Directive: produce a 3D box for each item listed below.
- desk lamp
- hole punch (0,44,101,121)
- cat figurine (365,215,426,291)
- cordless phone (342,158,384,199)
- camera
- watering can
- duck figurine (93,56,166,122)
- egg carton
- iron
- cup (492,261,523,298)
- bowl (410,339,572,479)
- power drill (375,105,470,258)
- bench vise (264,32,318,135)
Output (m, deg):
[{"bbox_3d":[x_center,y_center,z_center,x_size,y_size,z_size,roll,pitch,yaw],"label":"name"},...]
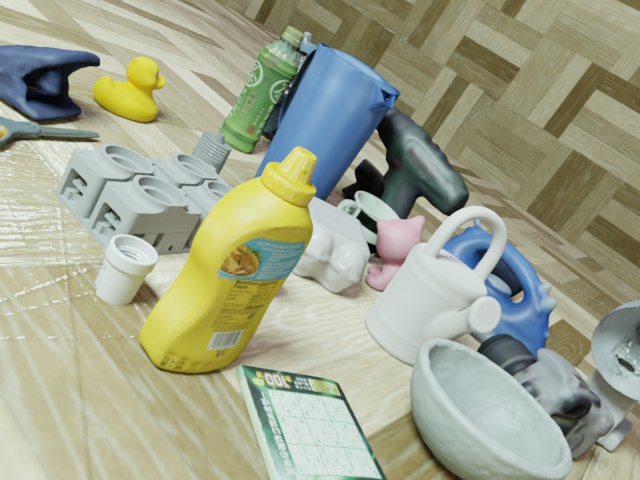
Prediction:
[{"bbox_3d":[0.419,0.171,0.771,0.117,0.213,0.204,45,23,30],"label":"desk lamp"},{"bbox_3d":[-0.333,-0.203,0.676,0.101,0.091,0.109,33,19,-2],"label":"hole punch"},{"bbox_3d":[0.122,0.024,0.803,0.128,0.117,0.067,33,19,-1],"label":"cat figurine"},{"bbox_3d":[0.136,-0.127,1.079,0.094,0.185,0.147,19,24,-34],"label":"cordless phone"},{"bbox_3d":[0.261,0.175,0.688,0.144,0.100,0.136,21,23,-30],"label":"camera"},{"bbox_3d":[0.148,0.051,0.665,0.101,0.194,0.172,13,28,-44],"label":"watering can"},{"bbox_3d":[-0.271,-0.228,0.836,0.077,0.086,0.105,43,22,26],"label":"duck figurine"},{"bbox_3d":[0.007,0.003,0.747,0.107,0.069,0.150,27,20,-17],"label":"egg carton"},{"bbox_3d":[0.278,0.076,0.886,0.119,0.141,0.257,10,30,-48],"label":"iron"},{"bbox_3d":[0.319,0.068,1.037,0.092,0.095,0.117,30,20,-10],"label":"cup"},{"bbox_3d":[0.146,0.176,0.544,0.168,0.074,0.167,29,20,-11],"label":"bowl"},{"bbox_3d":[0.114,-0.089,0.920,0.229,0.208,0.076,41,21,22],"label":"power drill"},{"bbox_3d":[-0.032,-0.278,1.123,0.207,0.219,0.122,36,20,8],"label":"bench vise"}]
